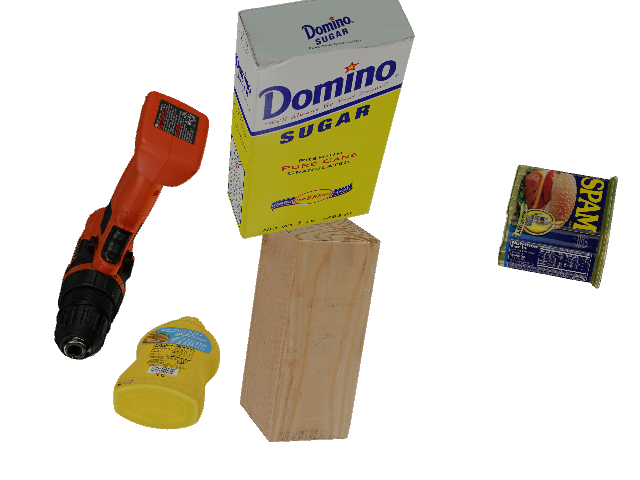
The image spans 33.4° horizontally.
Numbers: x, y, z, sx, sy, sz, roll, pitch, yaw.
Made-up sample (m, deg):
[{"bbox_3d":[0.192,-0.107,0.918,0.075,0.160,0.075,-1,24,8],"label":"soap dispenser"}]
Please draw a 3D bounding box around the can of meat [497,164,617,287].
[{"bbox_3d":[0.198,-0.015,0.892,0.084,0.057,0.102,11,44,13],"label":"can of meat"}]

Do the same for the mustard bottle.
[{"bbox_3d":[-0.167,0.140,1.225,0.096,0.058,0.191,6,25,4],"label":"mustard bottle"}]

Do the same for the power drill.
[{"bbox_3d":[-0.159,-0.015,0.870,0.057,0.188,0.184,25,30,-18],"label":"power drill"}]

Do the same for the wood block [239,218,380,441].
[{"bbox_3d":[-0.013,0.085,1.058,0.090,0.206,0.091,2,16,-24],"label":"wood block"}]

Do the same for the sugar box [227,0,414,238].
[{"bbox_3d":[-0.005,-0.071,0.648,0.093,0.048,0.176,-13,-27,-14],"label":"sugar box"}]
